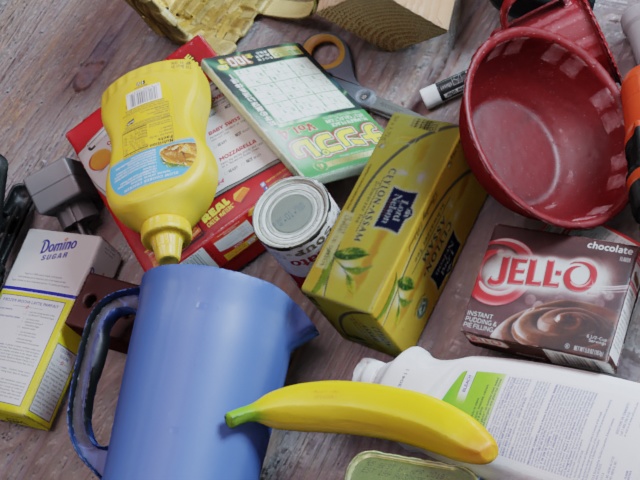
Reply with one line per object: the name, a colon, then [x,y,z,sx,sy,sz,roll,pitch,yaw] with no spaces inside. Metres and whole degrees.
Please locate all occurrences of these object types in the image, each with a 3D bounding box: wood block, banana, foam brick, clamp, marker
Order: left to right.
clamp: [-0.313,0.026,1.000,0.036,0.164,0.210,14,88,-3]
foam brick: [-0.172,0.068,0.935,0.078,0.051,0.053,11,67,29]
banana: [0.035,0.127,0.744,0.198,0.037,0.069,1,25,26]
wood block: [0.078,-0.289,0.966,0.090,0.090,0.206,-6,66,57]
marker: [0.146,-0.148,0.936,0.121,0.020,0.020,-24,55,10]

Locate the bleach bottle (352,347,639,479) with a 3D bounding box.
bleach bottle: [0.138,0.124,0.759,0.251,0.068,0.102,15,69,32]

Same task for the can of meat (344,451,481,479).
can of meat: [0.073,0.187,0.738,0.102,0.084,0.057,4,64,26]

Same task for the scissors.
scissors: [0.043,-0.146,0.984,0.202,0.016,0.096,11,67,28]

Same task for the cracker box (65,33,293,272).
cracker box: [-0.116,-0.066,0.976,0.164,0.072,0.214,-37,53,0]

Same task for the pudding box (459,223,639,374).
pudding box: [0.168,0.042,0.770,0.114,0.039,0.090,11,70,29]

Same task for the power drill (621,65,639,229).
power drill: [0.311,-0.051,0.752,0.187,0.057,0.184,0,58,6]

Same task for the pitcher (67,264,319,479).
pitcher: [-0.109,0.148,0.817,0.149,0.144,0.242,-19,53,52]

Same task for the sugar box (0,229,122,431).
sugar box: [-0.255,0.078,0.971,0.093,0.048,0.176,7,62,30]

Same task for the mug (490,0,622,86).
mug: [0.186,-0.159,0.869,0.082,0.117,0.093,-24,37,15]

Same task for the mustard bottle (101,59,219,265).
mustard bottle: [-0.134,-0.061,0.897,0.096,0.058,0.191,-17,55,11]

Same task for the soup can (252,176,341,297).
soup can: [-0.006,0.001,0.868,0.069,0.102,0.068,-11,58,18]

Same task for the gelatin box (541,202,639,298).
gelatin box: [0.199,0.023,0.809,0.089,0.030,0.073,34,81,35]

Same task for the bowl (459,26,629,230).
bowl: [0.161,-0.077,0.804,0.055,0.162,0.162,-34,39,57]
